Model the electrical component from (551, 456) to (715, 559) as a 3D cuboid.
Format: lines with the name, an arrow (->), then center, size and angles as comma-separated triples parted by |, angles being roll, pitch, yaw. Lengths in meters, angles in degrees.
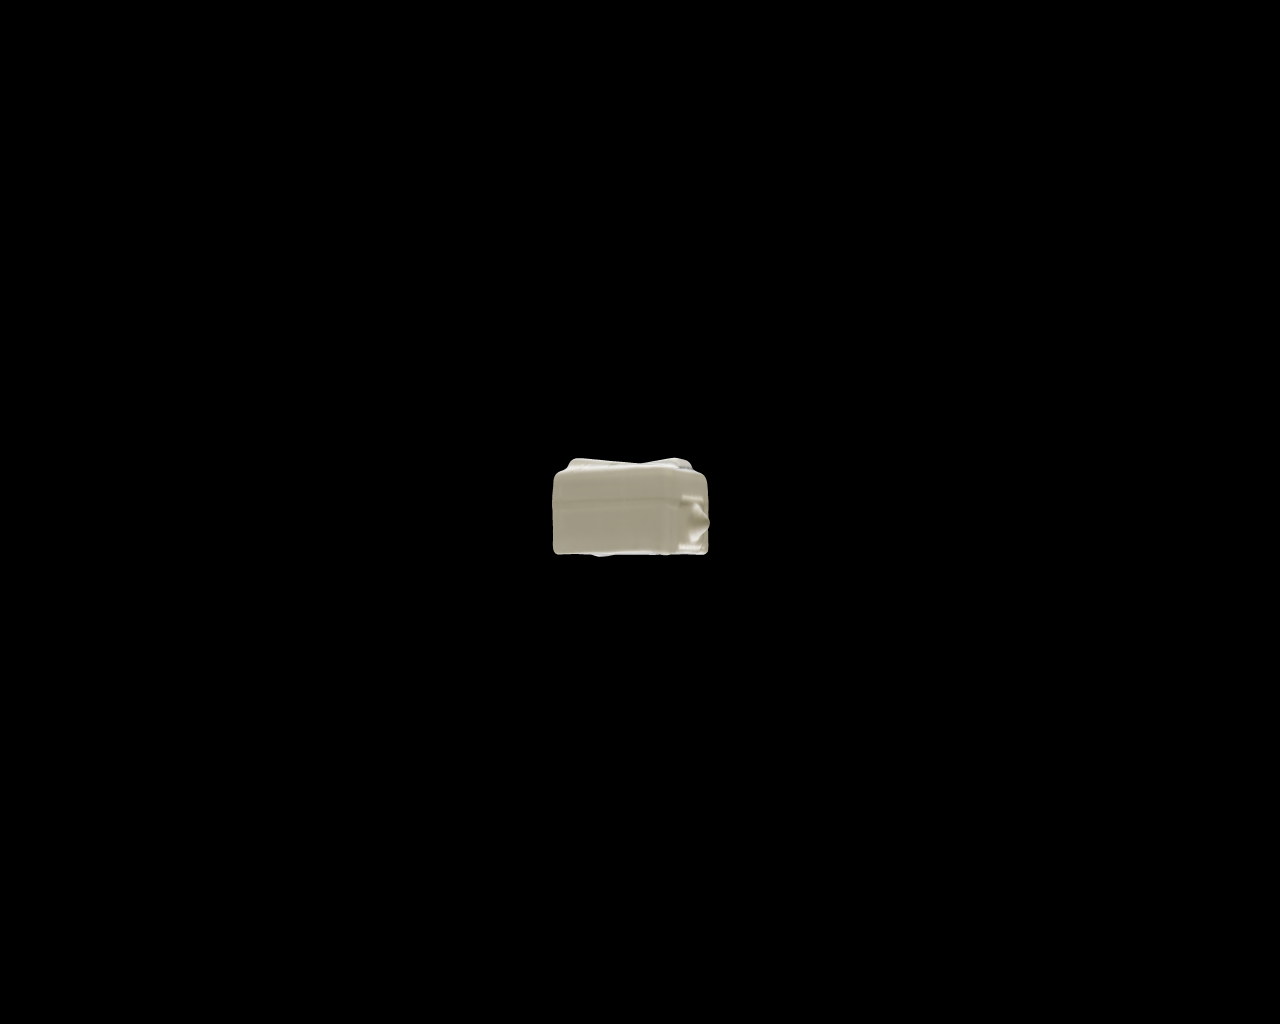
electrical component -> 0.001, -0.003, 0.650 | 0.096, 0.061, 0.062 | -2, -4, 27
